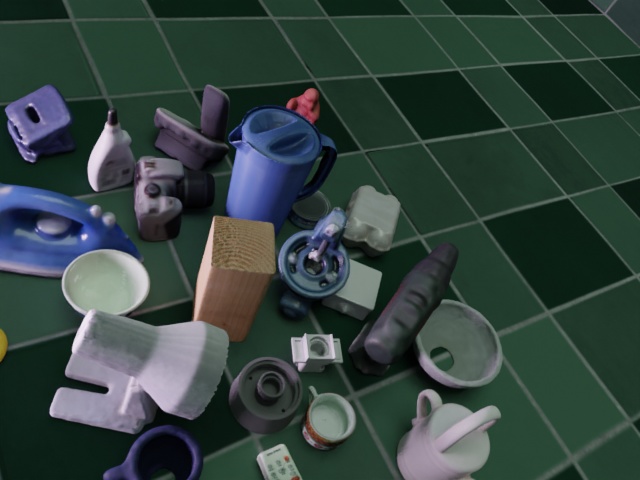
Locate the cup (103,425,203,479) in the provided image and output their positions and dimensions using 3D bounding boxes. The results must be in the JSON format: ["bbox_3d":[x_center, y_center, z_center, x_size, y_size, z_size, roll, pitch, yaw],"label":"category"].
[{"bbox_3d":[-0.212,0.298,0.726,0.118,0.095,0.091,-6,56,-26],"label":"cup"}]

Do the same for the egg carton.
[{"bbox_3d":[0.100,-0.041,1.138,0.107,0.069,0.150,23,49,-4],"label":"egg carton"}]

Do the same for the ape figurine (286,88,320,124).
[{"bbox_3d":[-0.030,-0.298,1.273,0.076,0.092,0.077,-32,70,-37],"label":"ape figurine"}]

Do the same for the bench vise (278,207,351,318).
[{"bbox_3d":[-0.003,0.001,0.963,0.122,0.219,0.207,12,50,-13],"label":"bench vise"}]

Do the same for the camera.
[{"bbox_3d":[-0.253,-0.083,1.006,0.137,0.100,0.143,-1,54,-23],"label":"camera"}]

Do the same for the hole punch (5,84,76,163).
[{"bbox_3d":[-0.494,-0.208,1.012,0.101,0.091,0.108,-22,64,-34],"label":"hole punch"}]

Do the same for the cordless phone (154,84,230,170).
[{"bbox_3d":[-0.234,-0.233,1.076,0.147,0.185,0.094,29,48,2],"label":"cordless phone"}]

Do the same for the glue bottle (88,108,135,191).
[{"bbox_3d":[-0.353,-0.156,0.974,0.078,0.173,0.037,-22,64,-34],"label":"glue bottle"}]

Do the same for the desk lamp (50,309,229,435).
[{"bbox_3d":[-0.234,0.170,0.738,0.203,0.213,0.118,14,50,-11],"label":"desk lamp"}]

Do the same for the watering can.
[{"bbox_3d":[0.199,0.297,0.829,0.172,0.194,0.101,44,51,15],"label":"watering can"}]

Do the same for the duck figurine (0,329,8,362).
[{"bbox_3d":[-0.470,0.140,0.751,0.105,0.086,0.077,-26,66,-35],"label":"duck figurine"}]

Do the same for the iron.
[{"bbox_3d":[-0.398,-0.026,0.874,0.259,0.141,0.118,10,51,-15],"label":"iron"}]

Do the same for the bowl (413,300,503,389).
[{"bbox_3d":[0.228,0.192,1.003,0.168,0.074,0.167,11,50,-14],"label":"bowl"}]

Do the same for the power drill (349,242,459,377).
[{"bbox_3d":[0.129,0.125,0.926,0.075,0.208,0.230,35,49,7],"label":"power drill"}]
